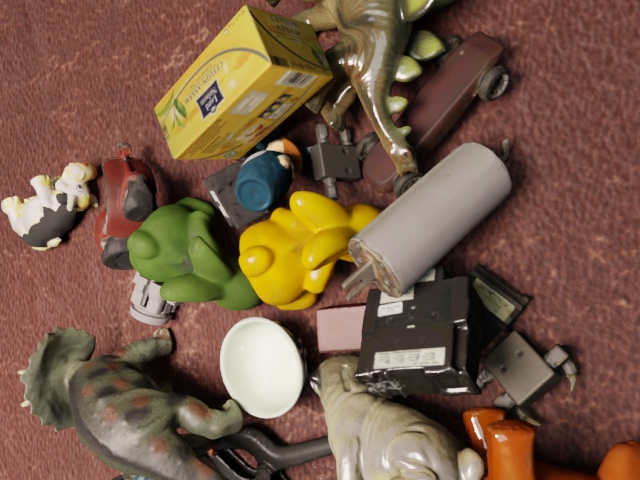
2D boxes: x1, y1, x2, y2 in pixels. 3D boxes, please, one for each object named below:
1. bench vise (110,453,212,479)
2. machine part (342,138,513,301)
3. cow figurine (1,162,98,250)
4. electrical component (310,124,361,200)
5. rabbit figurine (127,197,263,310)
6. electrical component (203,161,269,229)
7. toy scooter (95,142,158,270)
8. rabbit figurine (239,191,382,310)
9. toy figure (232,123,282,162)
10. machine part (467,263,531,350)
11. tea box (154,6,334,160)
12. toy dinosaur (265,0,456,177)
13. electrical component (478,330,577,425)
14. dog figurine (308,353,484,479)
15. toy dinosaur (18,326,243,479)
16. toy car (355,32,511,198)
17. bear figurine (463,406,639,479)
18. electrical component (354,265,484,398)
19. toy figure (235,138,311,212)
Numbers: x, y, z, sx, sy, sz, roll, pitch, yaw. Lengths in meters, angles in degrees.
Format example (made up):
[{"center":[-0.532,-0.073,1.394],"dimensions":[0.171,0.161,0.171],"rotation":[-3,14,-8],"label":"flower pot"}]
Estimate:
[{"center":[-0.193,0.403,0.692],"dimensions":[0.224,0.129,0.240],"rotation":[27,101,6],"label":"bench vise"},{"center":[0.114,-0.022,0.552],"dimensions":[0.243,0.079,0.079],"rotation":[-41,73,-16],"label":"machine part"},{"center":[-0.396,-0.049,0.813],"dimensions":[0.167,0.068,0.098],"rotation":[-25,86,25],"label":"cow figurine"},{"center":[0.021,-0.091,0.639],"dimensions":[0.021,0.063,0.094],"rotation":[-23,72,51],"label":"electrical component"},{"center":[-0.141,0.026,0.675],"dimensions":[0.170,0.159,0.121],"rotation":[28,91,5],"label":"rabbit figurine"},{"center":[-0.110,-0.055,0.681],"dimensions":[0.048,0.119,0.074],"rotation":[-31,99,-10],"label":"electrical component"},{"center":[-0.268,-0.052,0.738],"dimensions":[0.183,0.075,0.135],"rotation":[-54,49,46],"label":"toy scooter"},{"center":[-0.001,-0.002,0.616],"dimensions":[0.173,0.162,0.122],"rotation":[-15,72,5],"label":"rabbit figurine"},{"center":[-0.086,-0.187,0.675],"dimensions":[0.089,0.082,0.180],"rotation":[9,97,24],"label":"toy figure"},{"center":[0.161,0.099,0.594],"dimensions":[0.084,0.039,0.139],"rotation":[35,101,11],"label":"machine part"},{"center":[-0.082,-0.151,0.555],"dimensions":[0.170,0.098,0.068],"rotation":[-29,77,37],"label":"tea box"},{"center":[0.041,-0.294,0.606],"dimensions":[0.199,0.105,0.471],"rotation":[-23,77,21],"label":"toy dinosaur"},{"center":[0.218,0.144,0.568],"dimensions":[0.102,0.045,0.078],"rotation":[-54,44,11],"label":"electrical component"},{"center":[0.072,0.186,0.565],"dimensions":[0.172,0.121,0.191],"rotation":[-21,45,17],"label":"dog figurine"},{"center":[-0.231,0.211,0.652],"dimensions":[0.405,0.192,0.131],"rotation":[20,108,44],"label":"toy dinosaur"},{"center":[0.125,-0.136,0.600],"dimensions":[0.202,0.053,0.089],"rotation":[-50,52,14],"label":"toy car"},{"center":[0.246,0.219,0.494],"dimensions":[0.196,0.120,0.132],"rotation":[-7,82,3],"label":"bear figurine"},{"center":[0.104,0.089,0.544],"dimensions":[0.115,0.058,0.134],"rotation":[-9,46,29],"label":"electrical component"},{"center":[-0.049,-0.084,0.620],"dimensions":[0.064,0.154,0.057],"rotation":[-10,115,21],"label":"toy figure"}]
